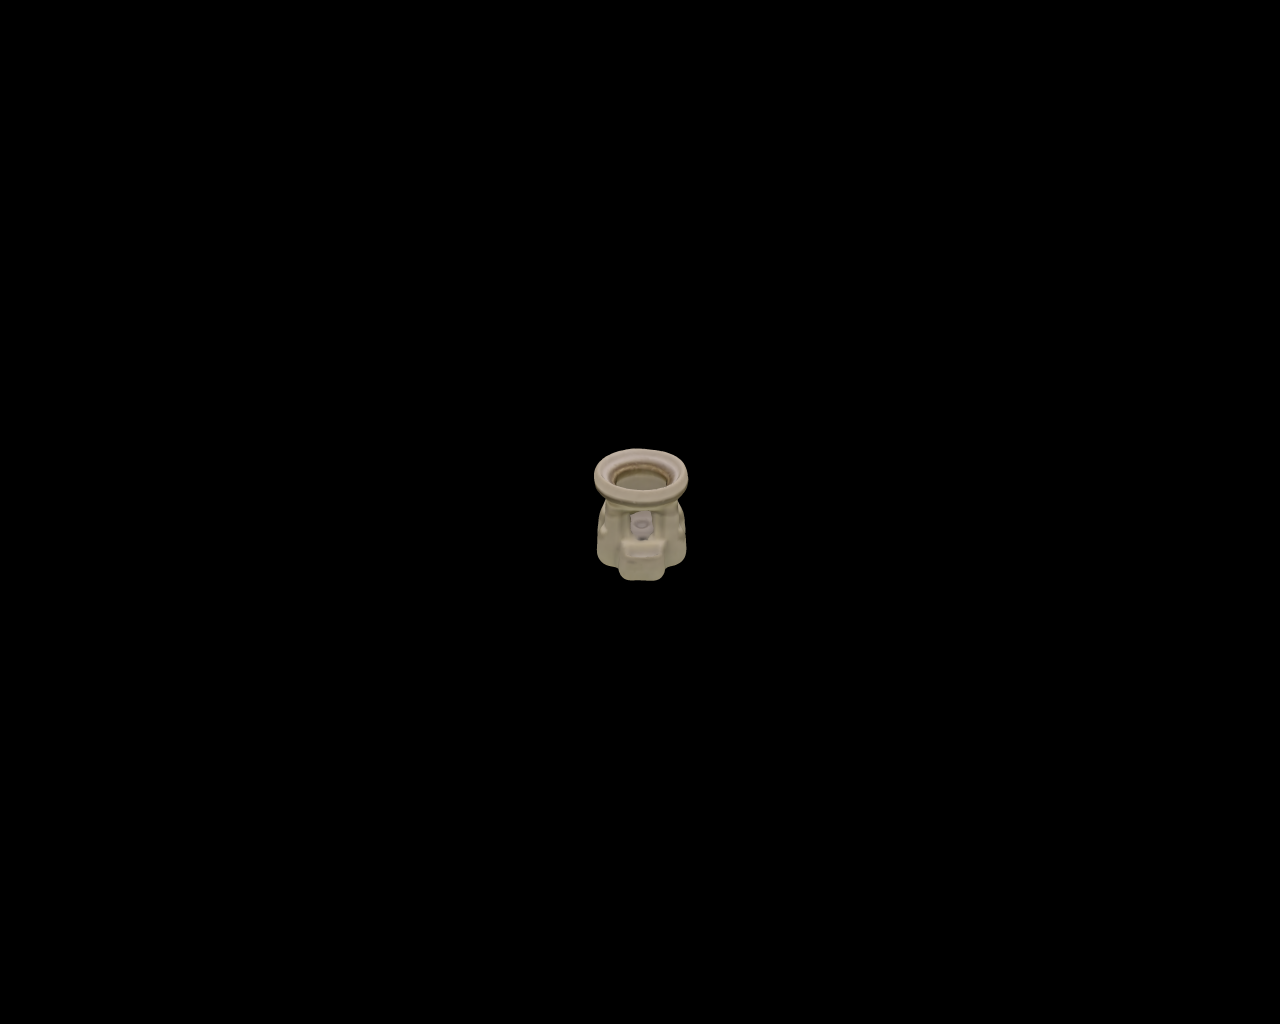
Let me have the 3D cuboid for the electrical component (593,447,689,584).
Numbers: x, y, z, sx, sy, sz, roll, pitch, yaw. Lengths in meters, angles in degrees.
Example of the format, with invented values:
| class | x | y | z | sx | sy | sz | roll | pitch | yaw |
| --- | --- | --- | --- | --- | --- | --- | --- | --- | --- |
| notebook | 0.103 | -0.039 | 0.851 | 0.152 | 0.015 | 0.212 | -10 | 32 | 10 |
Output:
| class | x | y | z | sx | sy | sz | roll | pitch | yaw |
| --- | --- | --- | --- | --- | --- | --- | --- | --- | --- |
| electrical component | 0.001 | -0.003 | 0.650 | 0.058 | 0.056 | 0.078 | 0 | 32 | 0 |
